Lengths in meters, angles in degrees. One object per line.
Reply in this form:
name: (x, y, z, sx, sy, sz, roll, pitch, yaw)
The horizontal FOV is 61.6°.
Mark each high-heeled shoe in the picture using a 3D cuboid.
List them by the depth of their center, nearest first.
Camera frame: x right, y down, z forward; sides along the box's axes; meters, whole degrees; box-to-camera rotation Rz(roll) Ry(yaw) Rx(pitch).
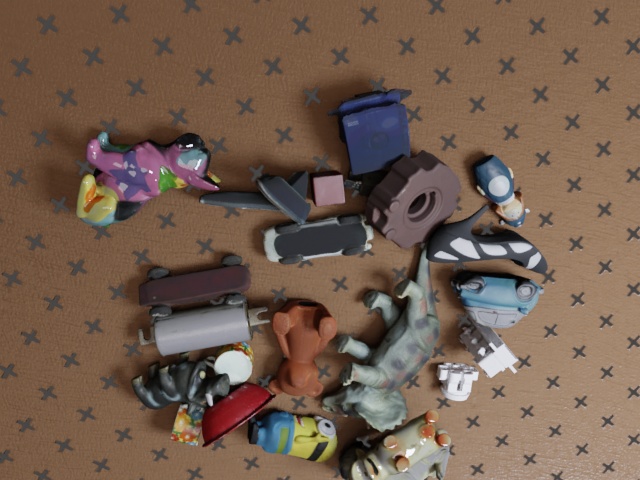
high-heeled shoe: (0.313, 0.036, 0.995, 0.248, 0.086, 0.145, 37, 103, -25)

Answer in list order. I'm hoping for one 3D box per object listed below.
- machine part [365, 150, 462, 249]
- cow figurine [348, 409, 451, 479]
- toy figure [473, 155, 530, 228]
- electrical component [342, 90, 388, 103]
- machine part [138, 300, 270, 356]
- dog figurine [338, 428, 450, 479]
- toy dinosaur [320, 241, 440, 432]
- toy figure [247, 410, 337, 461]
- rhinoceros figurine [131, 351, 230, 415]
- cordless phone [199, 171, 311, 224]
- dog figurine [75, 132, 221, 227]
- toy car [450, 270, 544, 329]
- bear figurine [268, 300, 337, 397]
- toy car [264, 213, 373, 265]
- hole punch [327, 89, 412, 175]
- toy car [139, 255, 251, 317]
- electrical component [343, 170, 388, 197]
machine part: (0.167, -0.066, 0.938, 0.179, 0.056, 0.179, -20, 133, -24)
cow figurine: (0.138, 0.400, 1.008, 0.195, 0.127, 0.085, -25, 68, -20)
toy figure: (0.336, -0.082, 0.991, 0.064, 0.058, 0.154, -21, 111, 41)
electrical component: (0.085, -0.242, 0.922, 0.094, 0.063, 0.021, -12, 106, -2)
machine part: (-0.213, 0.161, 0.990, 0.243, 0.079, 0.079, -10, 105, -3)
dog figurine: (0.150, 0.434, 1.089, 0.191, 0.121, 0.172, 25, 66, 7)
toy dinosaur: (0.151, 0.197, 1.018, 0.192, 0.131, 0.404, 38, 91, -29)
toy figure: (-0.054, 0.386, 1.060, 0.180, 0.082, 0.089, 8, 122, -14)
rhinoceros figurine: (-0.255, 0.269, 0.985, 0.190, 0.073, 0.112, -16, 96, 22)
cordless phone: (-0.113, -0.072, 0.904, 0.184, 0.147, 0.088, 0, 96, -8)
dog figurine: (-0.281, -0.097, 0.907, 0.219, 0.108, 0.191, 12, 102, -11)
toy car: (0.328, 0.114, 1.006, 0.162, 0.109, 0.102, 3, 94, -2)
bear figurine: (-0.039, 0.214, 0.996, 0.120, 0.132, 0.195, 9, 97, -2)
toy car: (-0.002, -0.003, 0.980, 0.202, 0.056, 0.073, -8, 99, -4)
hole punch: (0.091, -0.178, 0.899, 0.142, 0.115, 0.092, -12, 63, 1)
toy car: (-0.225, 0.085, 0.973, 0.202, 0.053, 0.089, -11, 72, -1)
electrical component: (0.095, -0.113, 0.957, 0.102, 0.078, 0.045, 15, 126, -3)
